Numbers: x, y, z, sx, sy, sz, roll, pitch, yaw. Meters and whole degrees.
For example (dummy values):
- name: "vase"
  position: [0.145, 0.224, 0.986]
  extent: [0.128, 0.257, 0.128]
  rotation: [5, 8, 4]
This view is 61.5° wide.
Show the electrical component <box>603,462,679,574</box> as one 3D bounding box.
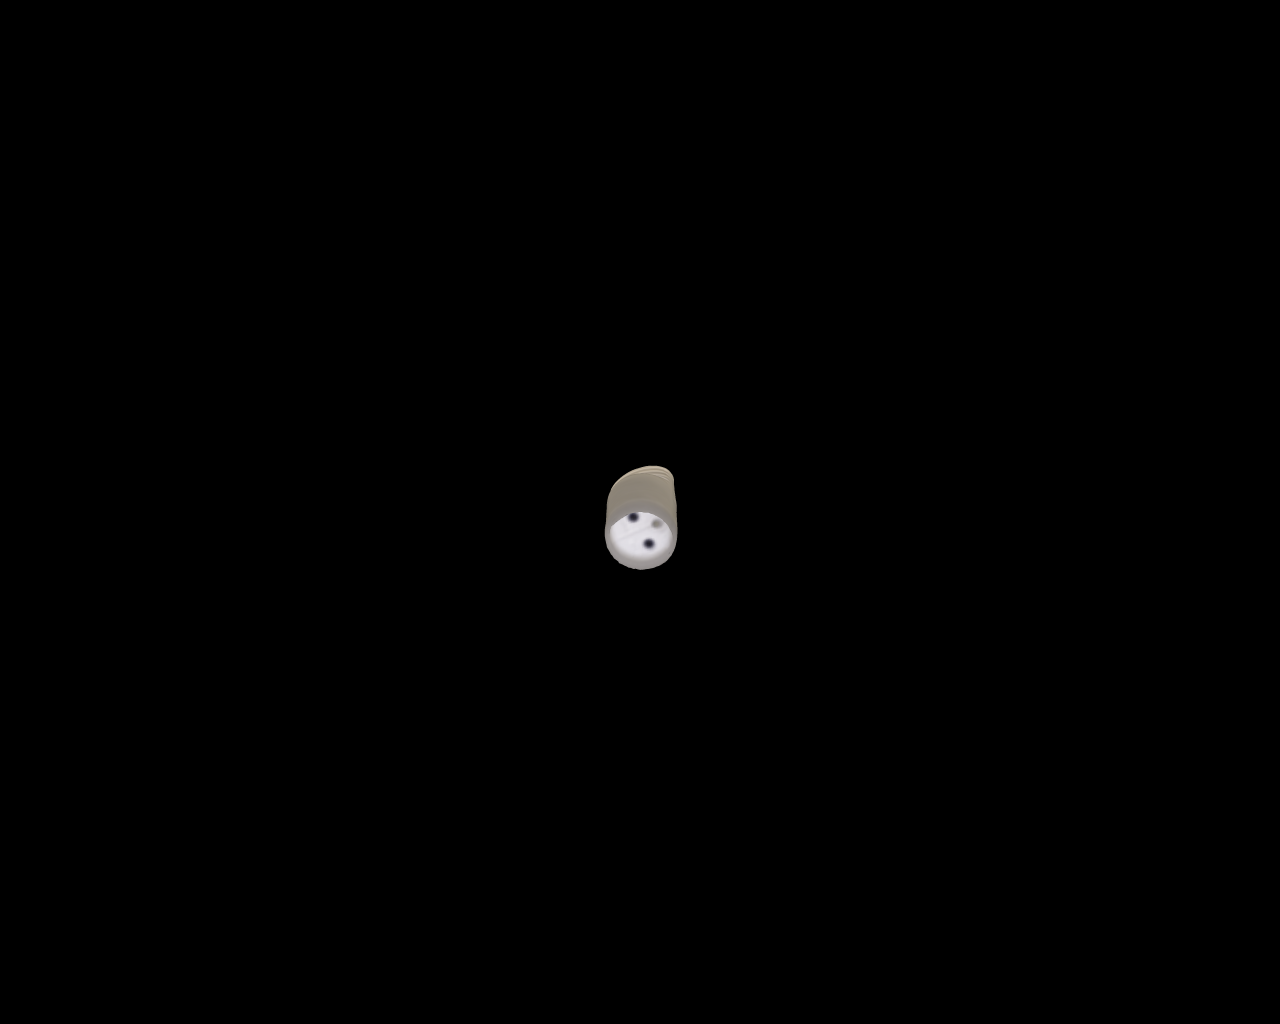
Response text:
- name: "electrical component"
  position: [0.001, -0.003, 0.650]
  extent: [0.043, 0.043, 0.081]
  rotation: [0, 30, 0]
